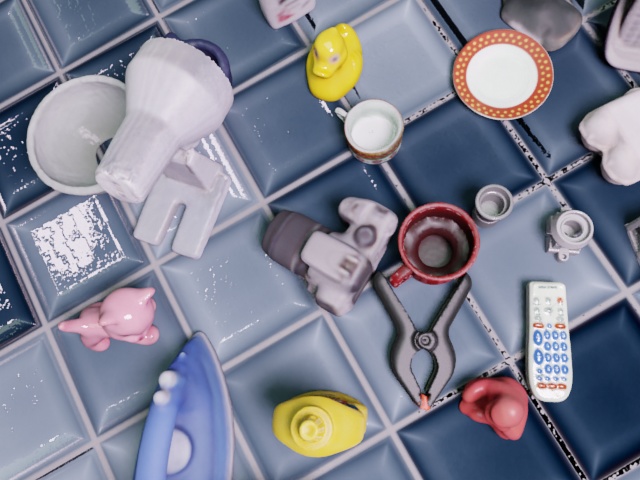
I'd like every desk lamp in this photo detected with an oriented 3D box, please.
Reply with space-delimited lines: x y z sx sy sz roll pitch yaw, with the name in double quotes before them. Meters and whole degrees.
"desk lamp" -0.177 -0.100 0.682 0.117 0.213 0.203 17 80 10

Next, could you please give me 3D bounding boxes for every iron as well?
"iron" -0.169 0.230 0.647 0.118 0.141 0.258 1 78 6

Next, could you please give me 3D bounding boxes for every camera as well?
"camera" 0.006 0.002 0.699 0.136 0.101 0.143 29 82 11

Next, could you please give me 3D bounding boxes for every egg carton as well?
"egg carton" 0.403 -0.135 0.704 0.150 0.069 0.107 -25 76 0

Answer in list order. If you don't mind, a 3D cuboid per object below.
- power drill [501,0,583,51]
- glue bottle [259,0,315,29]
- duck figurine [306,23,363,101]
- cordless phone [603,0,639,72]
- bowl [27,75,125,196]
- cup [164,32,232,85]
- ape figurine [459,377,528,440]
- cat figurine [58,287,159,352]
"power drill" 0.294 -0.324 0.684 0.229 0.208 0.076 41 85 13
"glue bottle" -0.051 -0.348 0.743 0.078 0.173 0.037 -33 76 -1
"duck figurine" 0.017 -0.248 0.760 0.077 0.086 0.105 19 80 10
"cordless phone" 0.433 -0.276 0.671 0.147 0.185 0.094 7 79 8
"bowl" -0.298 -0.131 0.773 0.167 0.075 0.167 -1 78 6
"cup" -0.163 -0.214 0.766 0.092 0.095 0.117 -36 77 -2
"ape figurine" 0.202 0.189 0.643 0.076 0.092 0.078 -27 76 0
"cat figurine" -0.250 0.096 0.697 0.127 0.118 0.067 -10 77 4
